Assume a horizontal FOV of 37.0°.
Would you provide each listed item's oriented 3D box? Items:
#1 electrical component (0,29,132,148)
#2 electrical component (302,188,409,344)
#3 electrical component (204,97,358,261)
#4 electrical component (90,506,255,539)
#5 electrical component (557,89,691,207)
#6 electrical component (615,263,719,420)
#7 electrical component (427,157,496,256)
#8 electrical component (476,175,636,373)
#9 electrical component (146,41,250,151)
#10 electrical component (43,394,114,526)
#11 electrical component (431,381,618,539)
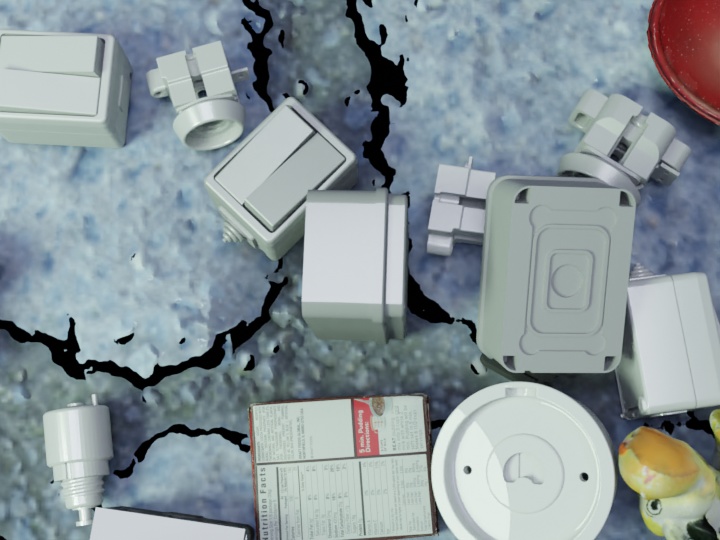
[{"bbox_3d":[-0.204,-0.119,0.702,0.096,0.061,0.061,3,79,1],"label":"electrical component"},{"bbox_3d":[0.000,0.000,0.652,0.057,0.113,0.078,1,79,3],"label":"electrical component"},{"bbox_3d":[-0.054,-0.054,0.689,0.062,0.061,0.096,44,82,8],"label":"electrical component"},{"bbox_3d":[-0.119,0.220,0.633,0.089,0.061,0.150,8,79,2],"label":"electrical component"},{"bbox_3d":[0.164,-0.071,0.695,0.078,0.058,0.057,33,78,6],"label":"electrical component"},{"bbox_3d":[0.191,0.041,0.669,0.061,0.061,0.096,-7,79,-2],"label":"electrical component"},{"bbox_3d":[0.076,-0.039,0.695,0.055,0.048,0.066,9,78,9],"label":"electrical component"},{"bbox_3d":[0.115,0.001,0.648,0.078,0.057,0.113,1,100,-10],"label":"electrical component"},{"bbox_3d":[-0.103,-0.113,0.710,0.066,0.048,0.055,-16,72,-3],"label":"electrical component"},{"bbox_3d":[-0.173,0.118,0.665,0.040,0.040,0.078,-8,79,-2],"label":"electrical component"},{"bbox_3d":[0.104,0.121,0.649,0.108,0.060,0.108,-2,84,22],"label":"electrical component"}]
